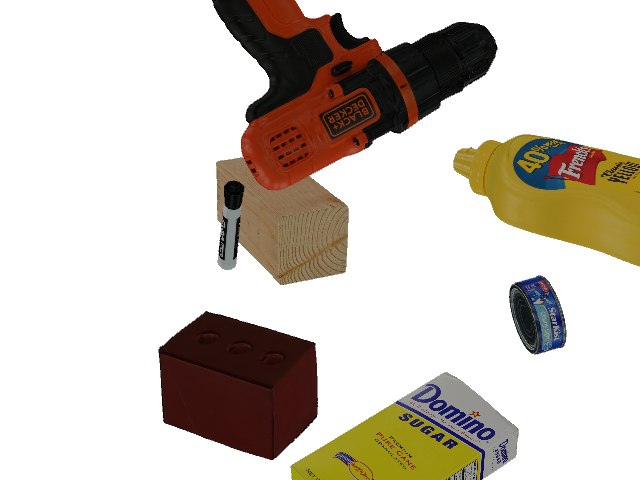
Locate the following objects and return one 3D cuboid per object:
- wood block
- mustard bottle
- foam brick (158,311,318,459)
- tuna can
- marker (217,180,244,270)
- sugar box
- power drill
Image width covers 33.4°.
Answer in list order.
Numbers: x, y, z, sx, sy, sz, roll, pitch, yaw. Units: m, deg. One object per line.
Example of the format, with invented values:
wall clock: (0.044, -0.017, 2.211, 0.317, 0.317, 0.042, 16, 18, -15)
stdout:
wood block: (-0.052, -0.032, 1.326, 0.090, 0.090, 0.206, -10, 26, -24)
mustard bottle: (0.178, -0.034, 0.741, 0.192, 0.058, 0.096, 19, 38, 34)
foam brick: (-0.047, 0.083, 0.616, 0.078, 0.051, 0.052, 14, 28, 24)
tuna can: (0.245, 0.085, 1.210, 0.033, 0.086, 0.086, -15, 2, -7)
marker: (-0.086, -0.014, 1.019, 0.020, 0.020, 0.121, 0, -38, -9)
sugar box: (0.072, 0.186, 0.902, 0.176, 0.048, 0.093, -29, 45, -25)
power drill: (0.003, -0.149, 0.681, 0.184, 0.187, 0.057, -30, 5, -13)
